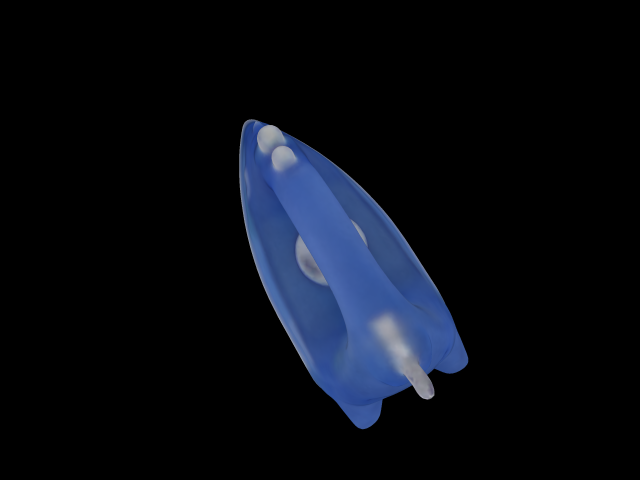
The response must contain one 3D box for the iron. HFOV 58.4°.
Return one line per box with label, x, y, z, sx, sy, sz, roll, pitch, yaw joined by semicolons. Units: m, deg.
iron;0.004;0.001;0.400;0.118;0.141;0.258;-31;82;-4
